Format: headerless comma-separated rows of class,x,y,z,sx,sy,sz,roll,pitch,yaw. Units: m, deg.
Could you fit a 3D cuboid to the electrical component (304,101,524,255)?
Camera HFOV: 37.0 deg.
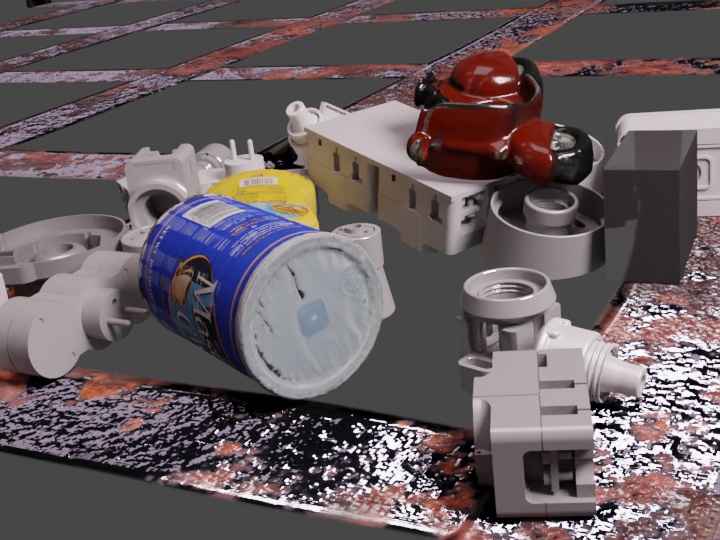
electrical component,0.051,-0.080,0.917,0.105,0.060,0.186,-22,36,-34

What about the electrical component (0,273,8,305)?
electrical component,-0.315,0.046,0.748,0.109,0.056,0.108,-1,22,14

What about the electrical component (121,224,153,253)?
electrical component,-0.157,-0.007,0.848,0.055,0.047,0.055,-6,21,2

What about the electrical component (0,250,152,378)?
electrical component,-0.183,0.030,0.753,0.074,0.052,0.138,5,25,28

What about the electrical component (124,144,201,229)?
electrical component,-0.165,-0.056,0.918,0.050,0.089,0.055,-5,21,6

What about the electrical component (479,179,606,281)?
electrical component,0.142,-0.027,0.816,0.099,0.064,0.099,0,33,0

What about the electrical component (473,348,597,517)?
electrical component,0.087,0.080,0.541,0.056,0.050,0.089,-3,21,9

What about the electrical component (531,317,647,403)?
electrical component,0.128,0.055,0.603,0.062,0.048,0.048,14,28,27

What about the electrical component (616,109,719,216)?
electrical component,0.269,-0.089,0.885,0.113,0.078,0.057,-1,25,15

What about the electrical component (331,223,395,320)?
electrical component,0.000,0.000,0.755,0.044,0.065,0.044,-5,21,2

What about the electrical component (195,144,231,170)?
electrical component,-0.157,-0.103,1.108,0.040,0.040,0.078,-1,22,16

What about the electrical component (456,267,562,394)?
electrical component,0.090,0.034,0.650,0.058,0.057,0.078,13,29,42

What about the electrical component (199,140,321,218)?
electrical component,-0.106,-0.085,0.999,0.138,0.073,0.052,3,23,24

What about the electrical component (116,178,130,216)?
electrical component,-0.199,-0.075,1.043,0.055,0.048,0.066,-24,25,-20

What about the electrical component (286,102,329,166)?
electrical component,-0.046,-0.126,0.973,0.043,0.062,0.043,-15,50,18

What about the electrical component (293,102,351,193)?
electrical component,-0.023,-0.114,1.026,0.064,0.081,0.042,15,0,41

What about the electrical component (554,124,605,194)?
electrical component,0.164,-0.091,0.942,0.099,0.064,0.099,-6,21,2
